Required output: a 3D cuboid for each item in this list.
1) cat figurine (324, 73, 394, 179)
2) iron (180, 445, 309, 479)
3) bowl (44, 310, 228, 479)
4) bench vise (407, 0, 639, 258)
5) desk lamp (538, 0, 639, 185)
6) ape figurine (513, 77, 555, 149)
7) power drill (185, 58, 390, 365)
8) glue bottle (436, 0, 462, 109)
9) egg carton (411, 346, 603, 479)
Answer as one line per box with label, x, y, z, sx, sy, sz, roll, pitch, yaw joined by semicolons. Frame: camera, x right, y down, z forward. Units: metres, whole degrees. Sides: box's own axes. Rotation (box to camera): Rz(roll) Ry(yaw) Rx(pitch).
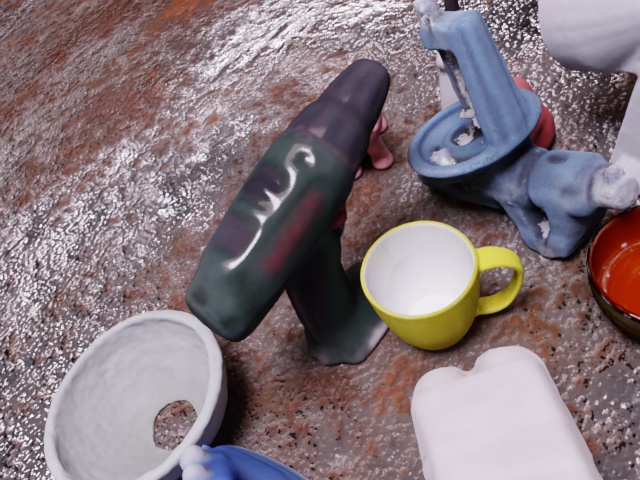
cat figurine;0.036;-0.133;0.627;0.067;0.118;0.127;-18;47;10
iron;-0.033;0.203;0.355;0.119;0.142;0.257;-39;47;-11
bowl;-0.146;0.149;0.499;0.167;0.075;0.167;-13;48;15
bench vise;0.157;-0.099;0.472;0.206;0.220;0.122;13;58;32
desk lamp;0.285;-0.140;0.453;0.118;0.214;0.202;-38;47;-9
ape figurine;0.191;-0.121;0.564;0.076;0.092;0.078;-11;48;16
power drill;0.004;0.002;0.464;0.075;0.209;0.230;23;64;37
glue bottle;0.143;-0.177;0.578;0.037;0.174;0.078;12;58;32
egg carton;0.122;0.147;0.383;0.107;0.070;0.150;-21;46;7
